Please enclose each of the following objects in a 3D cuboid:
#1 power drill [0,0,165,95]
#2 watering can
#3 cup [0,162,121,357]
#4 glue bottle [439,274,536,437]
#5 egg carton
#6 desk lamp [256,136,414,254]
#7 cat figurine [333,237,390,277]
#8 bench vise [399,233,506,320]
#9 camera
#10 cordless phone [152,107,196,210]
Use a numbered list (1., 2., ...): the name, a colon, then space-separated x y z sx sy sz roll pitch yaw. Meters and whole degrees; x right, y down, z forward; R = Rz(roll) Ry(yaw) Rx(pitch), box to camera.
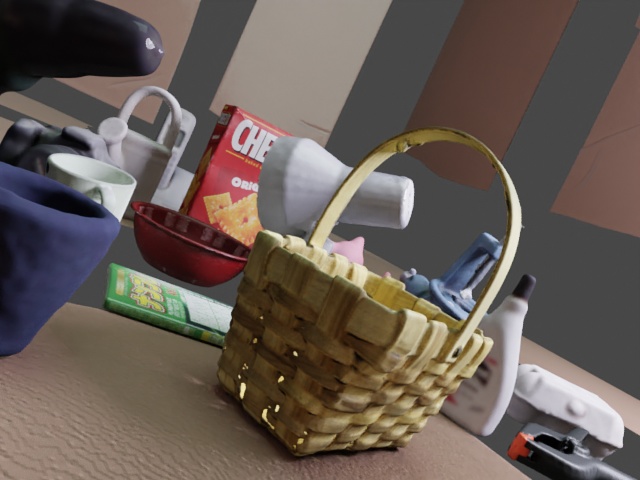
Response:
1. power drill: -0.240 -0.088 0.386 0.229 0.208 0.076 26 4 5
2. watering can: -0.271 -0.134 0.847 0.101 0.194 0.172 24 5 -16
3. cup: -0.182 0.009 0.310 0.118 0.095 0.091 24 5 -19
4. glue bottle: 0.183 0.114 0.606 0.077 0.173 0.037 28 5 34
5. egg carton: 0.315 0.223 0.752 0.150 0.069 0.107 26 4 9
6. desk lamp: 0.006 0.002 0.669 0.202 0.213 0.118 27 5 18
7. cat figurine: 0.056 0.054 0.969 0.127 0.118 0.067 26 4 7
8. bench vise: 0.199 0.072 0.895 0.206 0.220 0.122 29 6 38
9. camera: -0.328 -0.097 0.702 0.143 0.101 0.137 25 4 -7
10. cordless phone: -0.243 -0.131 1.023 0.148 0.185 0.094 24 5 -24
